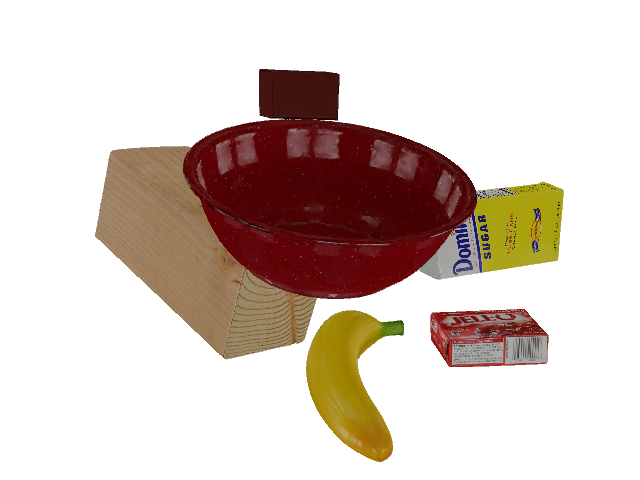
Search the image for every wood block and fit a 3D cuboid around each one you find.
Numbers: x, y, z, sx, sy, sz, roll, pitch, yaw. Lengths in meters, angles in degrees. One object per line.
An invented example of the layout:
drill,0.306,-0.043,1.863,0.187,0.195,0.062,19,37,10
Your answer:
wood block,-0.099,0.003,0.918,0.090,0.091,0.206,-8,33,-42

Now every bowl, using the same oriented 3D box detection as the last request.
bowl,0.003,-0.013,0.595,0.162,0.055,0.162,6,27,-3

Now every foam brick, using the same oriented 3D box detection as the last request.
foam brick,-0.024,-0.158,1.157,0.078,0.051,0.053,0,11,-18

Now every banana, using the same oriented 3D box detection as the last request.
banana,0.023,0.094,0.775,0.069,0.037,0.197,2,23,7

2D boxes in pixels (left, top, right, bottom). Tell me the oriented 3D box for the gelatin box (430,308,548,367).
gelatin box,0.146,0.084,0.933,0.089,0.030,0.073,-1,14,-5

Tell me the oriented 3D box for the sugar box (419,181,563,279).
sugar box,0.202,-0.012,1.255,0.175,0.093,0.048,-9,19,-28
